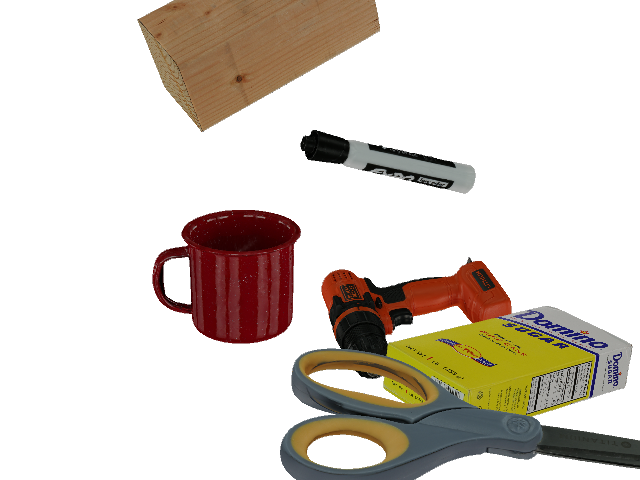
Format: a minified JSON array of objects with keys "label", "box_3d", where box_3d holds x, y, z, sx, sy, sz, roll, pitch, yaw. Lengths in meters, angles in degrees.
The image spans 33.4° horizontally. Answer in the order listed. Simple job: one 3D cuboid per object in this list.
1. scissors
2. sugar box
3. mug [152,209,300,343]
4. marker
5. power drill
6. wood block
[{"label":"scissors","box_3d":[0.071,0.092,0.455,0.202,0.016,0.096,16,34,23]},{"label":"sugar box","box_3d":[0.146,0.096,0.821,0.175,0.048,0.093,-12,25,-34]},{"label":"mug","box_3d":[-0.074,0.030,0.845,0.117,0.081,0.093,-4,23,-12]},{"label":"marker","box_3d":[0.043,-0.050,0.675,0.121,0.020,0.020,10,-5,-25]},{"label":"power drill","box_3d":[0.103,0.079,1.137,0.187,0.057,0.184,-5,28,-10]},{"label":"wood block","box_3d":[-0.056,-0.207,1.028,0.206,0.091,0.090,-31,52,-12]}]
